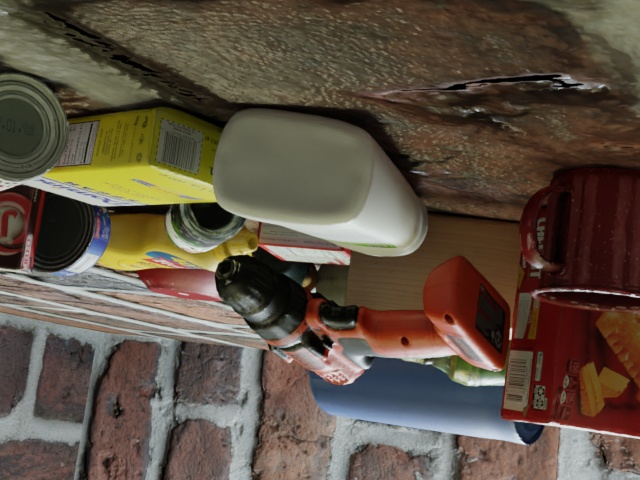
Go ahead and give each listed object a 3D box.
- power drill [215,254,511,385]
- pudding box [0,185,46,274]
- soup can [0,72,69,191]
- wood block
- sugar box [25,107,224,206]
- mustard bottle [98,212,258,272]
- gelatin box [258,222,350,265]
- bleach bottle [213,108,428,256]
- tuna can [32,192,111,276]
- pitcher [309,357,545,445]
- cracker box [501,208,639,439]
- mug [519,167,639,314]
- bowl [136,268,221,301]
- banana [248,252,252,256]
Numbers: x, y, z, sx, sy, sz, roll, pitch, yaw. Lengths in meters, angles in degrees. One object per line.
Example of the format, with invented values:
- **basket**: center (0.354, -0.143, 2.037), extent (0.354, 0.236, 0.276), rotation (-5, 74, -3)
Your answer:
- **power drill**: center (0.035, 0.055, 0.805), extent (0.188, 0.057, 0.184), rotation (-6, 150, 33)
- **pudding box**: center (-0.301, -0.022, 0.931), extent (0.113, 0.090, 0.039), rotation (7, 171, 8)
- **soup can**: center (-0.208, -0.064, 0.671), extent (0.068, 0.068, 0.102), rotation (14, 168, -34)
- **wood block**: center (0.128, 0.033, 0.911), extent (0.206, 0.091, 0.090), rotation (7, 170, 4)
- **sugar box**: center (-0.133, -0.053, 0.740), extent (0.177, 0.048, 0.093), rotation (-3, 164, 44)
- **mustard bottle**: center (-0.137, 0.001, 1.038), extent (0.192, 0.058, 0.096), rotation (0, 167, 38)
- **gelatin box**: center (-0.007, 0.001, 1.021), extent (0.089, 0.030, 0.073), rotation (3, 169, 18)
- **bleach bottle**: center (0.015, -0.026, 0.743), extent (0.103, 0.068, 0.250), rotation (10, 175, 16)
- **tuna can**: center (-0.232, -0.010, 0.959), extent (0.086, 0.086, 0.033), rotation (4, 172, 20)
- **pitcher**: center (0.118, 0.147, 1.130), extent (0.243, 0.149, 0.144), rotation (-1, -177, 31)
- **cracker box**: center (0.255, 0.073, 0.826), extent (0.213, 0.164, 0.072), rotation (11, 172, -21)
- **mug**: center (0.177, -0.001, 0.690), extent (0.117, 0.081, 0.093), rotation (12, 170, -25)
- **bowl**: center (-0.162, 0.041, 1.313), extent (0.162, 0.055, 0.162), rotation (8, 171, 1)
- **banana**: center (-0.078, 0.028, 1.231), extent (0.070, 0.037, 0.197), rotation (-28, 163, 14)
